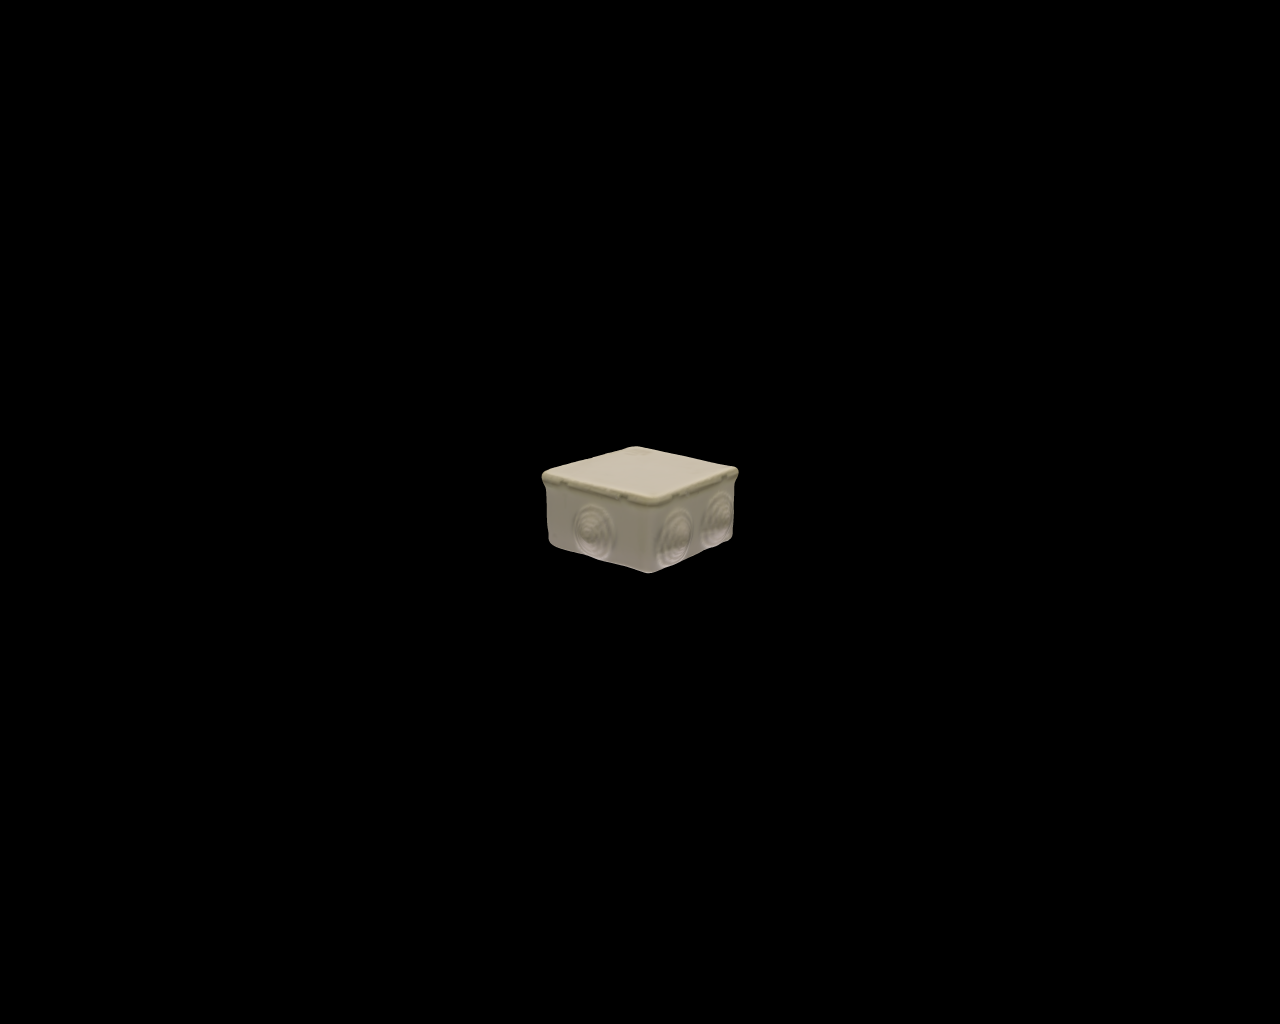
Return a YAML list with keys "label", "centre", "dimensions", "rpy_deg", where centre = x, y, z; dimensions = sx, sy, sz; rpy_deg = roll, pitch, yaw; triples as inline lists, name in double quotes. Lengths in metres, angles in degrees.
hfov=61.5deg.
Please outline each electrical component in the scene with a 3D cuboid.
- label: "electrical component"
  centre: [0.001, -0.003, 0.650]
  dimensions: [0.100, 0.048, 0.100]
  rpy_deg: [14, 22, 38]
